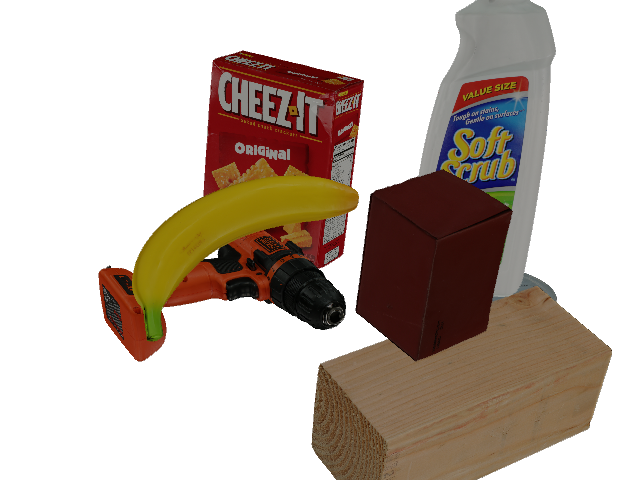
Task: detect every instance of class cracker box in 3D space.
[{"bbox_3d":[-0.048,-0.091,1.213,0.164,0.214,0.072,18,26,24],"label":"cracker box"}]

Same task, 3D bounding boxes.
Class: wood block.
[{"bbox_3d":[0.105,0.120,0.807,0.205,0.090,0.091,-17,40,-27],"label":"wood block"}]

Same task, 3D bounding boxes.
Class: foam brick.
[{"bbox_3d":[0.056,0.012,0.546,0.052,0.078,0.051,-19,41,-33],"label":"foam brick"}]

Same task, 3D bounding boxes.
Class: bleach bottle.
[{"bbox_3d":[0.123,-0.085,0.826,0.103,0.251,0.068,9,23,15],"label":"bleach bottle"}]

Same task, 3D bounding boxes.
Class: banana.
[{"bbox_3d":[-0.062,-0.004,0.756,0.197,0.069,0.037,-35,-5,-27],"label":"banana"}]

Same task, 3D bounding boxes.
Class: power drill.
[{"bbox_3d":[-0.091,0.050,0.958,0.187,0.057,0.185,-14,25,-26],"label":"power drill"}]

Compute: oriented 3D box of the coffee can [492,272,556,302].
[{"bbox_3d":[0.164,0.108,1.031,0.103,0.140,0.103,6,22,-3],"label":"coffee can"}]
